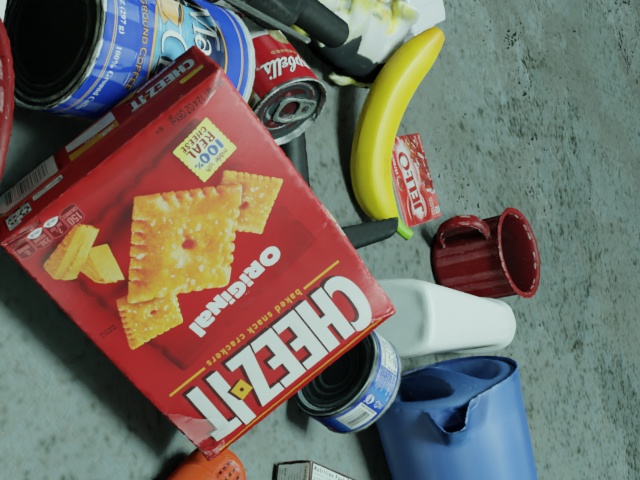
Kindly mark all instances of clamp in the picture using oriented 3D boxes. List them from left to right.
[{"bbox_3d":[-0.042,-0.201,0.798,0.120,0.039,0.171,52,18,11],"label":"clamp"},{"bbox_3d":[-0.006,0.001,0.881,0.164,0.036,0.210,42,48,-29],"label":"clamp"}]

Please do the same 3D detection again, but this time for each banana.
[{"bbox_3d":[0.065,-0.101,0.979,0.069,0.037,0.198,7,97,-26],"label":"banana"}]

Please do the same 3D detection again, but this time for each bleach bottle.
[{"bbox_3d":[0.111,0.078,0.990,0.250,0.103,0.068,12,74,-60],"label":"bleach bottle"}]

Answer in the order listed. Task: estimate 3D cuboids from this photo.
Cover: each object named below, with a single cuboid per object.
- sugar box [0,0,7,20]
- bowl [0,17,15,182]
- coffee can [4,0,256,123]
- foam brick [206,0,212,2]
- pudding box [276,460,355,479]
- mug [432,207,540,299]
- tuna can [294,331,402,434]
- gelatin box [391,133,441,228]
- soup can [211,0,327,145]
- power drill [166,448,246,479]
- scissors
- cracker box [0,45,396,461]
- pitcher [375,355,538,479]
[{"bbox_3d":[-0.253,-0.156,0.580,0.176,0.048,0.093,26,57,-47],"label":"sugar box"},{"bbox_3d":[-0.216,-0.053,0.550,0.162,0.055,0.162,15,89,-86],"label":"bowl"},{"bbox_3d":[-0.125,-0.122,0.700,0.140,0.103,0.103,9,72,-53],"label":"coffee can"},{"bbox_3d":[-0.105,-0.202,0.801,0.051,0.053,0.078,57,37,-26],"label":"foam brick"},{"bbox_3d":[0.001,0.233,0.815,0.089,0.039,0.113,34,51,-44],"label":"pudding box"},{"bbox_3d":[0.161,0.014,1.080,0.117,0.082,0.093,42,47,-40],"label":"mug"},{"bbox_3d":[0.020,0.107,0.843,0.033,0.086,0.086,39,49,-39],"label":"tuna can"},{"bbox_3d":[0.080,-0.056,1.034,0.073,0.030,0.089,-17,93,-55],"label":"gelatin box"},{"bbox_3d":[-0.050,-0.129,0.805,0.068,0.069,0.102,7,41,-54],"label":"soup can"},{"bbox_3d":[-0.077,0.251,0.680,0.184,0.057,0.187,-43,114,-52],"label":"power drill"},{"bbox_3d":[-0.093,-0.177,0.705,0.201,0.016,0.096,28,9,-2],"label":"scissors"},{"bbox_3d":[-0.074,0.014,0.673,0.213,0.164,0.072,53,-3,-30],"label":"cracker box"},{"bbox_3d":[0.133,0.229,0.941,0.148,0.145,0.243,-21,100,-42],"label":"pitcher"}]
